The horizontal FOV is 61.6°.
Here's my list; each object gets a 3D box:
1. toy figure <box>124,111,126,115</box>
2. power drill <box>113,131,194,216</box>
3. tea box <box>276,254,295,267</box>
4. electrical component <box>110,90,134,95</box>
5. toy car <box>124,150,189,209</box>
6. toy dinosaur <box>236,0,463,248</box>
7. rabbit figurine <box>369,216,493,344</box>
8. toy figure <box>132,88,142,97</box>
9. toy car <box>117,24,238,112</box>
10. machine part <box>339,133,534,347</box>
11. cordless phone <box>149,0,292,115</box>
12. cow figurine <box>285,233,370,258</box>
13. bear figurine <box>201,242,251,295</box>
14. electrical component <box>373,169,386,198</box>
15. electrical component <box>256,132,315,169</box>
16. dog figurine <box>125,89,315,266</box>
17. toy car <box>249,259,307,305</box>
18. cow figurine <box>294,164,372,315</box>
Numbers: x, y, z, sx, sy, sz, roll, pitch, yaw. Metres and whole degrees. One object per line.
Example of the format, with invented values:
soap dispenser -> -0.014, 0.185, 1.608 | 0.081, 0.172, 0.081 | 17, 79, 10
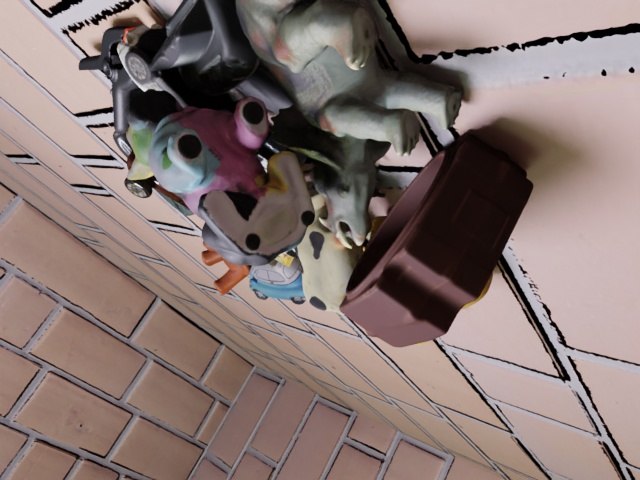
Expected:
toy figure -> -0.175, -0.113, 0.698 | 0.180, 0.089, 0.082 | 45, 163, -20
power drill -> -0.250, -0.105, 0.980 | 0.208, 0.086, 0.231 | 16, 157, 25
tea box -> -0.067, -0.022, 0.936 | 0.098, 0.068, 0.169 | 32, 161, -2
electrical component -> -0.291, -0.216, 0.858 | 0.094, 0.021, 0.063 | 39, 158, -19
toy car -> -0.177, -0.068, 0.763 | 0.202, 0.089, 0.053 | 31, 154, -23
toy dinosaur -> -0.004, -0.167, 0.459 | 0.192, 0.131, 0.404 | 14, 148, 37
rabbit figurine -> 0.147, 0.052, 0.735 | 0.173, 0.162, 0.121 | 8, 142, 10
toy figure -> -0.225, -0.169, 0.825 | 0.154, 0.064, 0.058 | 35, 117, -25
toy car -> -0.154, -0.174, 0.648 | 0.201, 0.073, 0.056 | 46, 146, -7
machine part -> 0.111, 0.003, 0.557 | 0.087, 0.201, 0.201 | 33, 160, 0
cordless phone -> -0.075, -0.185, 0.580 | 0.184, 0.088, 0.147 | 28, 165, -28
cow figurine -> 0.025, 0.002, 0.791 | 0.167, 0.068, 0.098 | 6, -170, -21
bear figurine -> -0.202, 0.018, 1.131 | 0.120, 0.132, 0.195 | 59, 178, 23
electrical component -> 0.041, -0.085, 0.682 | 0.078, 0.045, 0.102 | 51, 173, 39
electrical component -> -0.069, -0.107, 0.755 | 0.115, 0.058, 0.134 | 35, 159, -18
dog figurine -> -0.122, -0.068, 0.556 | 0.219, 0.108, 0.191 | 9, 133, 55
toy car -> -0.084, 0.064, 1.103 | 0.162, 0.109, 0.102 | 11, 148, 34
cow figurine -> -0.001, -0.002, 0.681 | 0.127, 0.085, 0.194 | -1, 111, 31
